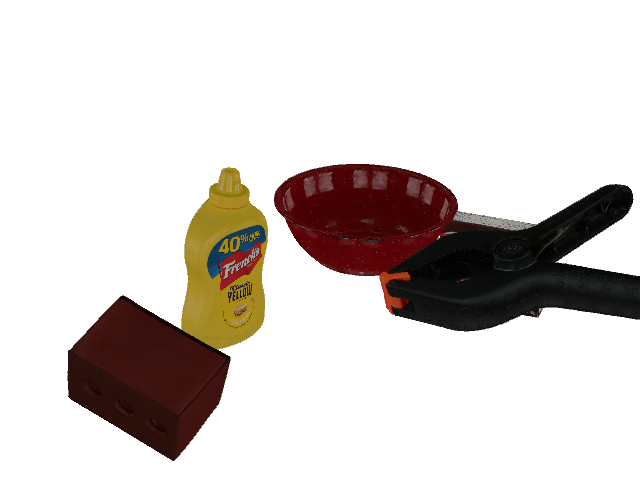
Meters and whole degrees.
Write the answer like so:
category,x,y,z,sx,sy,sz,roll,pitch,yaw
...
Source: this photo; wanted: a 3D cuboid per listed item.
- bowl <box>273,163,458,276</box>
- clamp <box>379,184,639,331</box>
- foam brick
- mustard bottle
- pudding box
category,x,y,z,sx,sy,sz,roll,pitch,yaw
bowl,0.039,-0.013,0.944,0.162,0.055,0.162,1,26,-1
clamp,0.124,0.022,0.634,0.171,0.039,0.120,-18,28,1
foam brick,-0.101,0.081,0.624,0.078,0.053,0.051,28,49,12
mustard bottle,-0.097,0.015,1.108,0.096,0.192,0.058,-19,35,-40
pudding box,0.177,0.023,1.096,0.114,0.090,0.039,9,23,17
